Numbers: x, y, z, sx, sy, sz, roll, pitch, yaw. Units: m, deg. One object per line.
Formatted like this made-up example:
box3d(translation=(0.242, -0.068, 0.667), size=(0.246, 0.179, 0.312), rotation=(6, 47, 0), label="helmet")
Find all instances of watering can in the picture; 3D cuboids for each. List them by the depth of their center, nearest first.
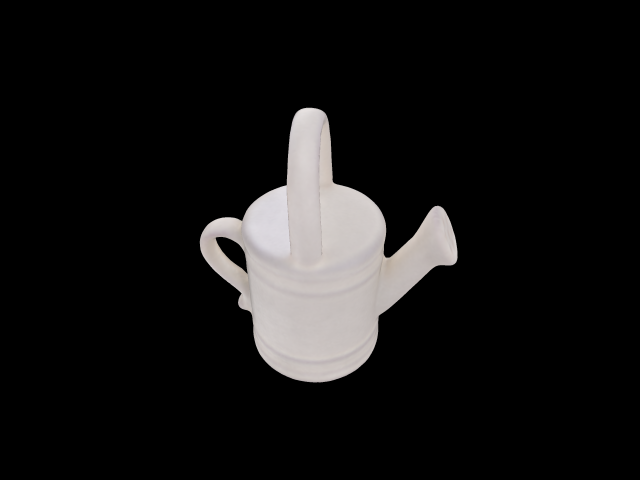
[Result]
box3d(translation=(0.004, 0.000, 0.402), size=(0.173, 0.194, 0.100), rotation=(-9, 41, -11), label="watering can")
